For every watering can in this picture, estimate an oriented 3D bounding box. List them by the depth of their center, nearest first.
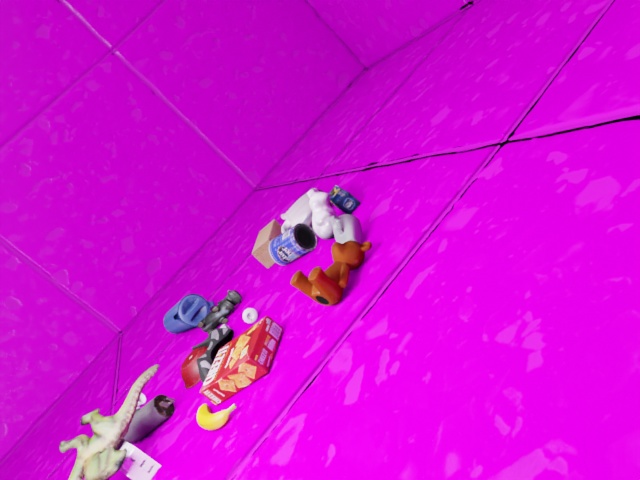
[{"bbox_3d":[-0.068,-0.111,1.976,0.224,0.103,0.352,-43,19,4],"label":"watering can"}]

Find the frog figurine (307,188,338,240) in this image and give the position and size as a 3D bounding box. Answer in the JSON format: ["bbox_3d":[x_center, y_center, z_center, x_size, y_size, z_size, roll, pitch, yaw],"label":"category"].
[{"bbox_3d":[0.005,-0.083,1.642,0.121,0.158,0.140,-42,16,16],"label":"frog figurine"}]

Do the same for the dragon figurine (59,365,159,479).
[{"bbox_3d":[-0.547,0.533,1.348,0.413,0.120,0.245,-50,34,-11],"label":"dragon figurine"}]
